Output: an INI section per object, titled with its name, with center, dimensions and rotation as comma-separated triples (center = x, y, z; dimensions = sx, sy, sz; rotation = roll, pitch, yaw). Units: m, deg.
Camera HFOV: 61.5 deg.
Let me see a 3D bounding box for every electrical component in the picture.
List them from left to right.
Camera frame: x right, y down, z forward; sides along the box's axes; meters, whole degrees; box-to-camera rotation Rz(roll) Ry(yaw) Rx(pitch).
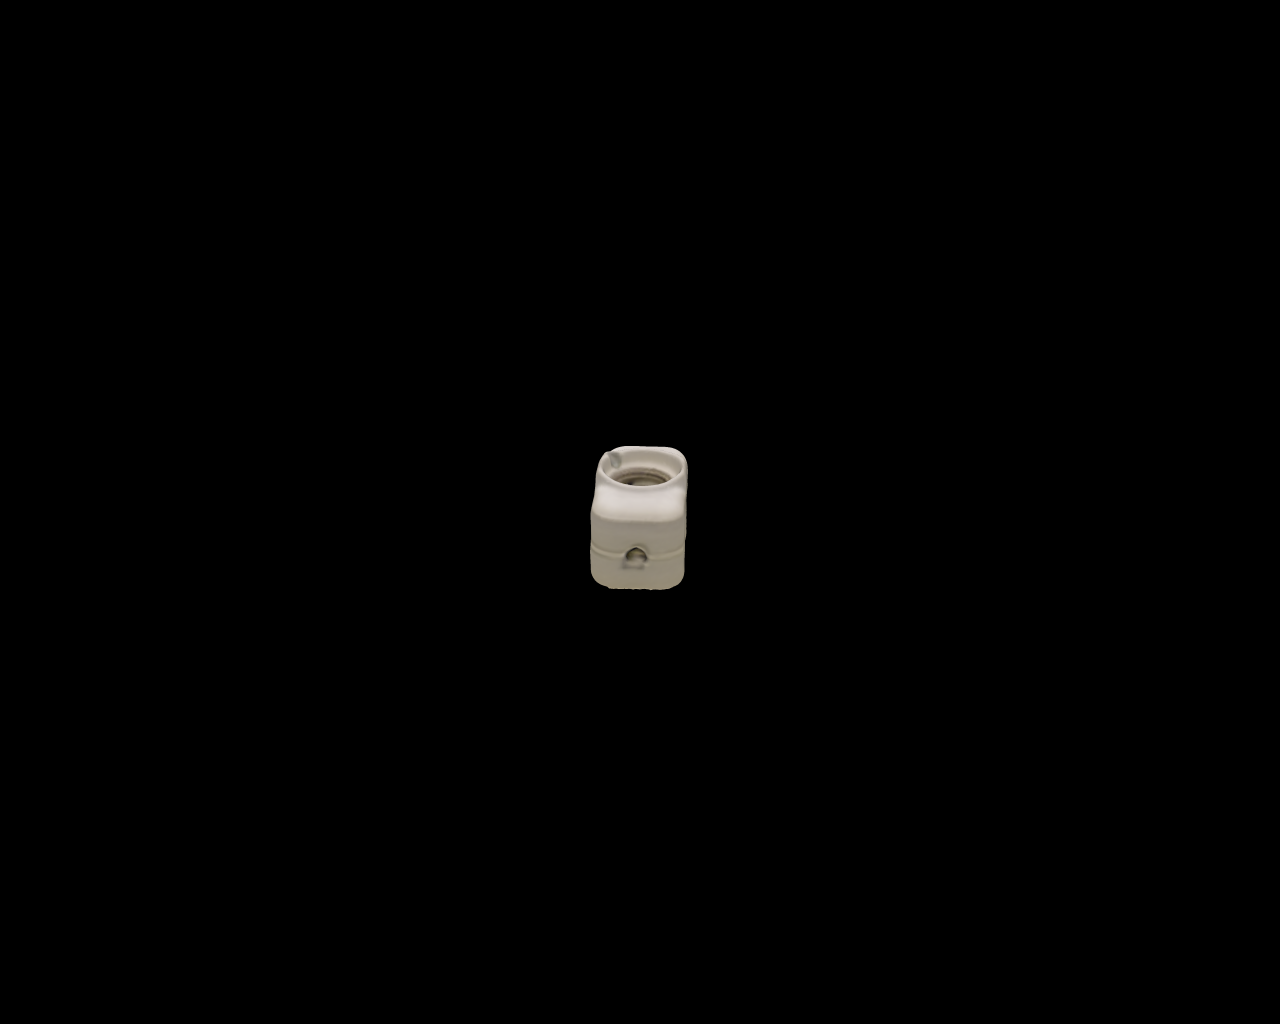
[electrical component]
center = 0.001, -0.003, 0.650
dimensions = 0.054, 0.059, 0.095
rotation = 2, 27, 3
